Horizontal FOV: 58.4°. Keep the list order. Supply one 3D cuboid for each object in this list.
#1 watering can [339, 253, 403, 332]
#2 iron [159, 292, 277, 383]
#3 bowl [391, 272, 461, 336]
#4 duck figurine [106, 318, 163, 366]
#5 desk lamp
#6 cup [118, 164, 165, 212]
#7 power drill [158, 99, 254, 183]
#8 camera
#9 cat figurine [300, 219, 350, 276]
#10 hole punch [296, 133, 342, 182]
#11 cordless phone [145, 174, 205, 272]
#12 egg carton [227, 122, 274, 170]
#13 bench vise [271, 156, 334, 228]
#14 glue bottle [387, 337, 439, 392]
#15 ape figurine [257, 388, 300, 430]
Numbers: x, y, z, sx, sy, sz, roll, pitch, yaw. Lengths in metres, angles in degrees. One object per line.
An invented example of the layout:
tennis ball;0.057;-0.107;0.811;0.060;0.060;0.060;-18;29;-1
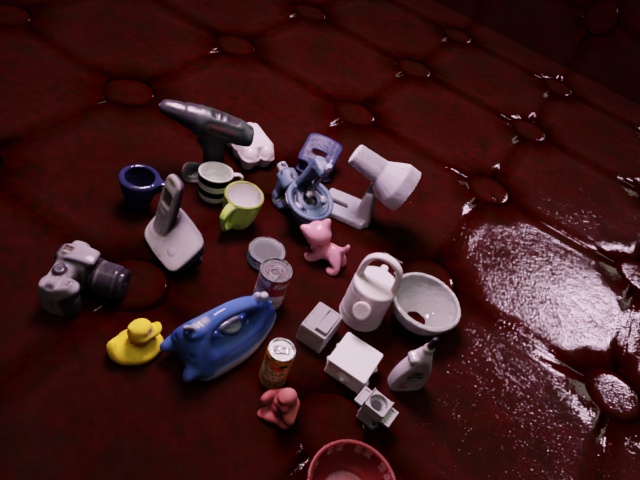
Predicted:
watering can;0.114;0.109;1.227;0.101;0.194;0.173;12;44;-9
iron;-0.172;0.159;1.107;0.259;0.141;0.118;-27;61;-38
bowl;0.231;0.159;1.309;0.167;0.075;0.167;11;44;-11
duck figurine;-0.340;0.181;1.061;0.105;0.086;0.077;-11;52;-30
desk lamp;0.128;-0.130;1.455;0.203;0.213;0.118;23;43;2
cup;-0.402;-0.110;1.319;0.118;0.095;0.091;12;44;-9
power drill;-0.284;-0.238;1.408;0.230;0.208;0.075;5;45;-16
camera;-0.450;0.074;1.114;0.137;0.101;0.143;17;43;-4
cat figurine;0.012;0.005;1.347;0.127;0.118;0.067;29;44;9
hole punch;-0.001;-0.230;1.594;0.108;0.091;0.101;24;43;3
cordless phone;-0.303;-0.036;1.218;0.094;0.185;0.147;-25;59;-37
egg carton;-0.192;-0.259;1.566;0.107;0.069;0.150;-16;55;-33
bench vise;-0.047;-0.132;1.385;0.207;0.220;0.122;38;46;17
glue bottle;0.196;0.244;1.139;0.078;0.173;0.037;0;47;-20
ape figurine;-0.067;0.299;1.044;0.076;0.092;0.077;-10;51;-29
